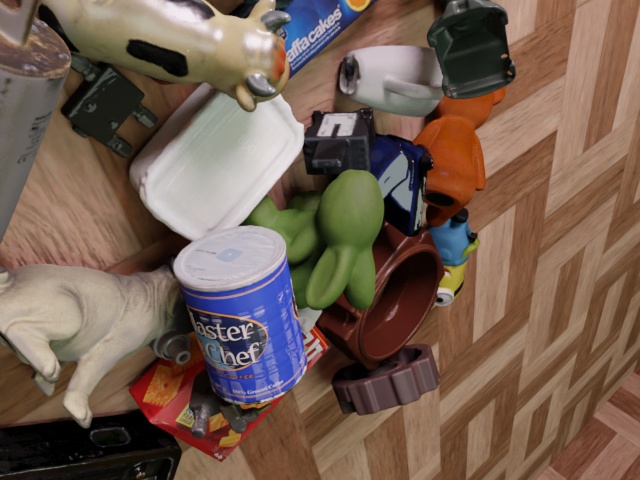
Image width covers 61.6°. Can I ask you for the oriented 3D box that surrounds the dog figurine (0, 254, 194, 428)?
[{"bbox_3d":[-0.201,0.050,0.514,0.190,0.121,0.172,-45,145,-32],"label":"dog figurine"}]

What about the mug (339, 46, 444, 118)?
[{"bbox_3d":[0.083,-0.178,0.614,0.107,0.110,0.080,-3,124,-26],"label":"mug"}]

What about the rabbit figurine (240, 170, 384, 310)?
[{"bbox_3d":[-0.001,-0.002,0.567,0.121,0.159,0.170,3,155,-38],"label":"rabbit figurine"}]

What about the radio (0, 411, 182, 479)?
[{"bbox_3d":[-0.275,0.269,0.591,0.229,0.073,0.131,10,109,-47],"label":"radio"}]

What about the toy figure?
[{"bbox_3d":[0.210,0.028,0.886,0.089,0.082,0.180,-15,123,-33],"label":"toy figure"}]

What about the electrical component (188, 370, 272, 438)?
[{"bbox_3d":[-0.095,0.162,0.573,0.078,0.102,0.045,-31,114,5],"label":"electrical component"}]

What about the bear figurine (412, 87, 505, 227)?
[{"bbox_3d":[0.168,-0.135,0.732,0.120,0.132,0.196,19,70,-14],"label":"bear figurine"}]

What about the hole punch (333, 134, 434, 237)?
[{"bbox_3d":[0.066,-0.070,0.654,0.092,0.142,0.115,-1,110,-17],"label":"hole punch"}]

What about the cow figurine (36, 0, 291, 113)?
[{"bbox_3d":[-0.107,-0.155,0.405,0.195,0.127,0.085,11,97,-36],"label":"cow figurine"}]

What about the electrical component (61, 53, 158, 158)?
[{"bbox_3d":[-0.187,-0.115,0.459,0.063,0.021,0.094,-51,139,-4],"label":"electrical component"}]

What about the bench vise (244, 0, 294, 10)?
[{"bbox_3d":[-0.088,-0.276,0.374,0.240,0.129,0.223,-25,129,-37],"label":"bench vise"}]

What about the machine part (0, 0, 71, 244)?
[{"bbox_3d":[-0.232,-0.068,0.361,0.079,0.079,0.243,5,136,-45],"label":"machine part"}]

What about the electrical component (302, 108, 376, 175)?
[{"bbox_3d":[0.020,-0.098,0.583,0.075,0.119,0.047,-2,130,10],"label":"electrical component"}]

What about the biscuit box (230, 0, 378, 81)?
[{"bbox_3d":[0.004,-0.242,0.525,0.202,0.059,0.062,-45,138,-11],"label":"biscuit box"}]

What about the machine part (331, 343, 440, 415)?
[{"bbox_3d":[0.104,0.218,0.845,0.179,0.179,0.056,-16,88,-36],"label":"machine part"}]

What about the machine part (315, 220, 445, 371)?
[{"bbox_3d":[0.090,0.077,0.785,0.201,0.087,0.200,-49,143,-12],"label":"machine part"}]

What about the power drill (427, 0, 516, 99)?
[{"bbox_3d":[0.160,-0.253,0.581,0.231,0.086,0.207,52,39,-51],"label":"power drill"}]
